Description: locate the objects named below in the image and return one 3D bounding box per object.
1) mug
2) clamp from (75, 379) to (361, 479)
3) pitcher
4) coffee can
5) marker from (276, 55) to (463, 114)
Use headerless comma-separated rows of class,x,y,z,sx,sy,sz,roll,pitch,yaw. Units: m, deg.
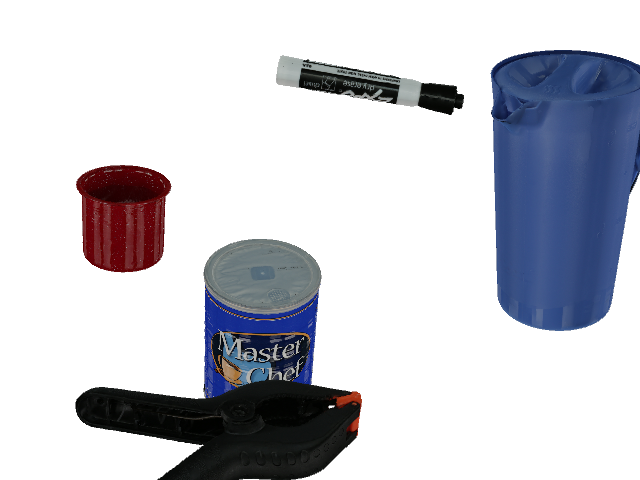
mug,-0.199,-0.026,1.086,0.093,0.081,0.117,4,28,-3
clamp,-0.051,0.120,0.619,0.171,0.039,0.120,-4,34,-15
pitcher,0.229,-0.047,0.980,0.149,0.243,0.145,2,29,9
coffee can,-0.055,0.084,0.968,0.103,0.140,0.103,3,35,-2
marker,0.032,-0.100,0.688,0.121,0.020,0.020,10,0,2
